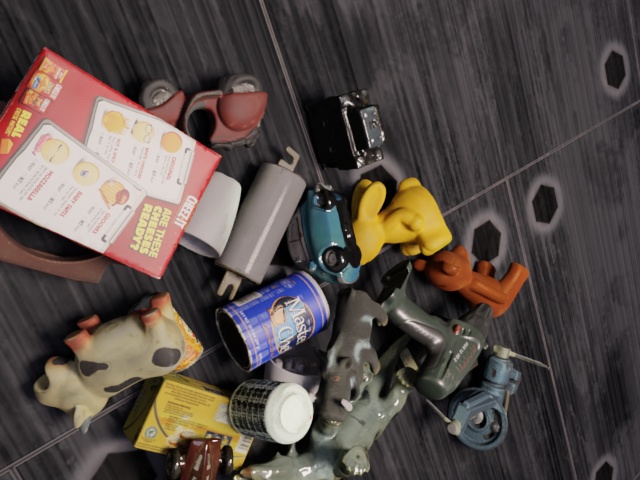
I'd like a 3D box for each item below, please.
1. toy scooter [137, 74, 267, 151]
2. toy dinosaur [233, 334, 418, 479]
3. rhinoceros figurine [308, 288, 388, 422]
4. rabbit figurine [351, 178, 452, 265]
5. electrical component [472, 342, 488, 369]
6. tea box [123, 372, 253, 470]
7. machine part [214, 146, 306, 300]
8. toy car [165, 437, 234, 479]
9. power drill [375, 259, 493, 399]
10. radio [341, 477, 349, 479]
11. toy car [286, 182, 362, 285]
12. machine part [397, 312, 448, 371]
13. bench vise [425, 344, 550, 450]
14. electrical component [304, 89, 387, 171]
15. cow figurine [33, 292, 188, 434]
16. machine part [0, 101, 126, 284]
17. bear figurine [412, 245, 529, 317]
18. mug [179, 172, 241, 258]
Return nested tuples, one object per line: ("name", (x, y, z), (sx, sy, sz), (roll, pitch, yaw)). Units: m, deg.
("toy scooter", (-0.153, -0.156, 0.743), (0.184, 0.075, 0.135), (-14, 101, -28))
("toy dinosaur", (0.048, 0.302, 0.881), (0.131, 0.192, 0.405), (44, 44, 15))
("rhinoceros figurine", (0.041, 0.166, 0.779), (0.112, 0.073, 0.190), (48, 54, -59))
("rabbit figurine", (0.111, -0.025, 0.903), (0.173, 0.122, 0.162), (-26, 106, -8))
("electrical component", (0.289, 0.230, 1.074), (0.102, 0.045, 0.078), (-18, 102, -30))
("tea box", (-0.177, 0.256, 0.767), (0.169, 0.068, 0.098), (31, 77, -30))
("machine part", (-0.087, -0.025, 0.795), (0.079, 0.079, 0.243), (31, 77, -31))
("toy car", (-0.176, 0.356, 0.730), (0.089, 0.053, 0.202), (10, 111, -24))
("power drill", (0.187, 0.132, 0.901), (0.207, 0.086, 0.232), (47, 50, -11))
("radio", (0.034, 0.463, 0.828), (0.131, 0.230, 0.073), (-29, 108, -22))
("toy car", (-0.002, -0.003, 0.833), (0.109, 0.103, 0.161), (-13, 87, -72))
("machine part", (0.192, 0.198, 1.016), (0.139, 0.039, 0.084), (-40, 105, -21))
("bench vise", (0.315, 0.315, 1.042), (0.240, 0.129, 0.223), (3, 114, -51))
("electrical component", (0.042, -0.168, 0.830), (0.058, 0.134, 0.114), (-26, 106, -28))
("cow figurine", (-0.262, 0.157, 0.674), (0.195, 0.085, 0.127), (-20, 105, 0))
("machine part", (-0.307, -0.061, 0.647), (0.201, 0.087, 0.201), (21, 83, -30))
("bear figurine", (0.281, 0.060, 1.015), (0.195, 0.120, 0.132), (39, 70, -23))
("mug", (-0.165, -0.044, 0.751), (0.110, 0.080, 0.107), (25, 68, 2))
